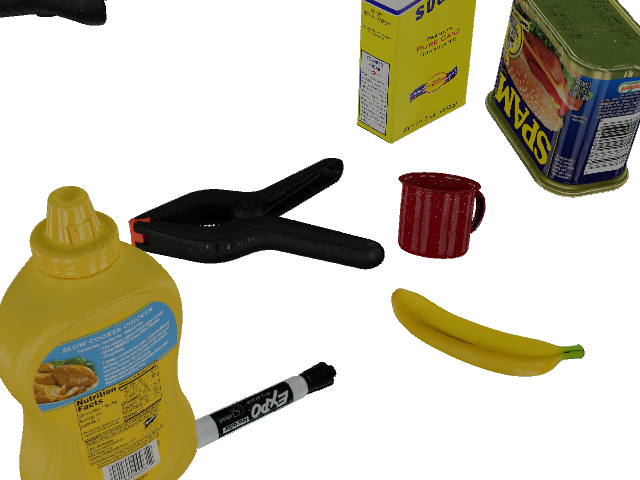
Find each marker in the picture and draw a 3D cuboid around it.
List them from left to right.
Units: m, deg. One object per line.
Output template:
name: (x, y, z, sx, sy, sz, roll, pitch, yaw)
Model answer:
marker: (-0.039, 0.114, 0.756, 0.120, 0.020, 0.020, -21, 11, -31)

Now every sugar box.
sugar box: (0.076, -0.171, 0.815, 0.093, 0.176, 0.048, -31, 51, -32)

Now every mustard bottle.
mustard bottle: (-0.115, 0.057, 0.540, 0.096, 0.192, 0.058, -24, 43, -29)

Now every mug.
mug: (0.142, -0.029, 1.224, 0.117, 0.081, 0.093, -8, 20, -35)

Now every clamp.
clamp: (-0.193, -0.190, 0.801, 0.172, 0.039, 0.120, 12, 24, 29)
clamp: (-0.058, -0.022, 0.927, 0.210, 0.036, 0.164, -3, 32, -4)

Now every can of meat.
can of meat: (0.139, -0.089, 0.596, 0.057, 0.084, 0.102, -10, 46, -15)

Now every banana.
banana: (0.132, 0.085, 0.962, 0.198, 0.037, 0.069, 19, 14, 34)
